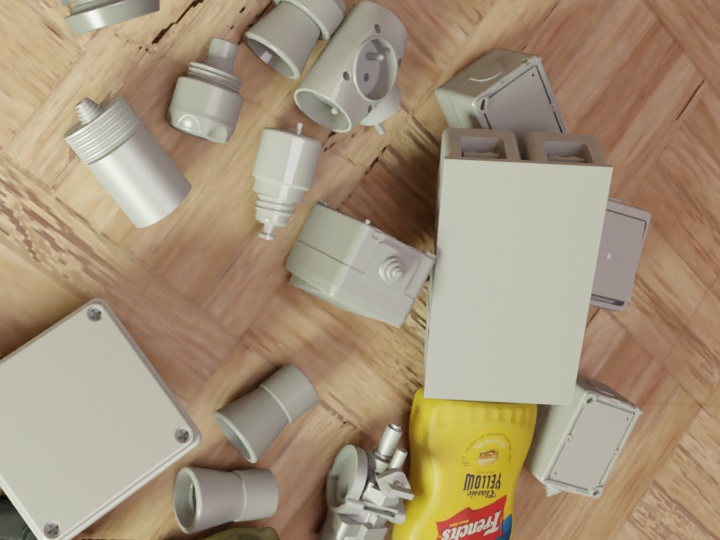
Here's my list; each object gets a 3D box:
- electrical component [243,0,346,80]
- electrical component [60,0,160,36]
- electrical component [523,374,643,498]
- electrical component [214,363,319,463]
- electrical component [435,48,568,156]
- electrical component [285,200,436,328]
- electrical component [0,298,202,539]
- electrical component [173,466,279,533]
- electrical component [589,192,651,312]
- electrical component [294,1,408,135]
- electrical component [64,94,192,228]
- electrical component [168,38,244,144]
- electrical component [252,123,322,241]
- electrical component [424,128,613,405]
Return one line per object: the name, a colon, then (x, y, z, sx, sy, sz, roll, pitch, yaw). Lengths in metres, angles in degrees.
electrical component: (-0.041, -0.157, 0.690, 0.045, 0.045, 0.055, 40, 81, -28)
electrical component: (-0.150, -0.171, 0.624, 0.078, 0.058, 0.057, -23, 107, -21)
electrical component: (0.165, 0.132, 0.851, 0.062, 0.061, 0.096, 20, 99, -29)
electrical component: (-0.061, 0.094, 0.735, 0.065, 0.044, 0.044, -38, 115, -21)
electrical component: (0.104, -0.102, 0.770, 0.062, 0.061, 0.096, -36, 121, -14)
electrical component: (0.000, 0.000, 0.714, 0.062, 0.096, 0.061, 27, 90, -29)
electrical component: (-0.170, 0.092, 0.647, 0.109, 0.056, 0.108, -36, 85, -16)
electrical component: (-0.089, 0.154, 0.733, 0.065, 0.044, 0.044, 3, 99, -33)
electrical component: (0.178, -0.021, 0.822, 0.062, 0.061, 0.096, 13, 95, -29)
electrical component: (0.003, -0.123, 0.718, 0.077, 0.044, 0.079, -59, 137, -18)
electrical component: (-0.144, -0.070, 0.656, 0.043, 0.043, 0.081, -42, 116, -14)
electrical component: (-0.093, -0.113, 0.673, 0.043, 0.043, 0.062, 17, 91, -29)
electrical component: (-0.052, -0.058, 0.707, 0.040, 0.040, 0.078, 12, 95, -29)
electrical component: (0.103, -0.002, 0.744, 0.105, 0.060, 0.186, 3, 120, 0)
